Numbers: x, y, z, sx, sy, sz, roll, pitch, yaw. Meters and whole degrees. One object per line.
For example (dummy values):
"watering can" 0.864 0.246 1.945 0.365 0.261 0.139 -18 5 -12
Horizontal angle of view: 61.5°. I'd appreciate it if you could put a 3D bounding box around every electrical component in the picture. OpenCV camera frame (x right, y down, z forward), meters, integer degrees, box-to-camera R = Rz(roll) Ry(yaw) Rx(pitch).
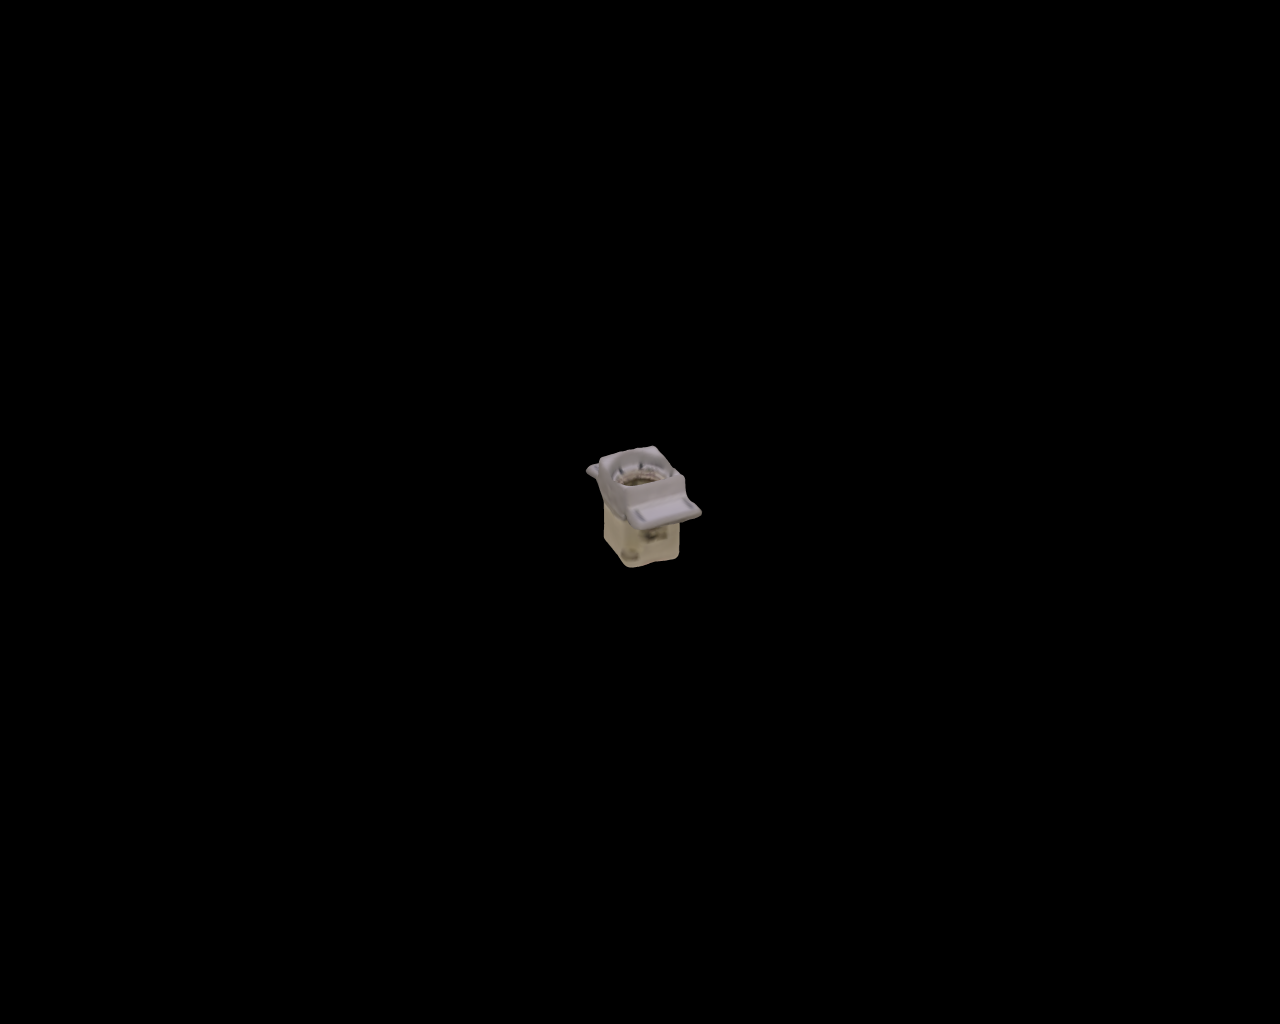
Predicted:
"electrical component" 0.001 -0.003 0.650 0.042 0.063 0.081 -12 33 -19
